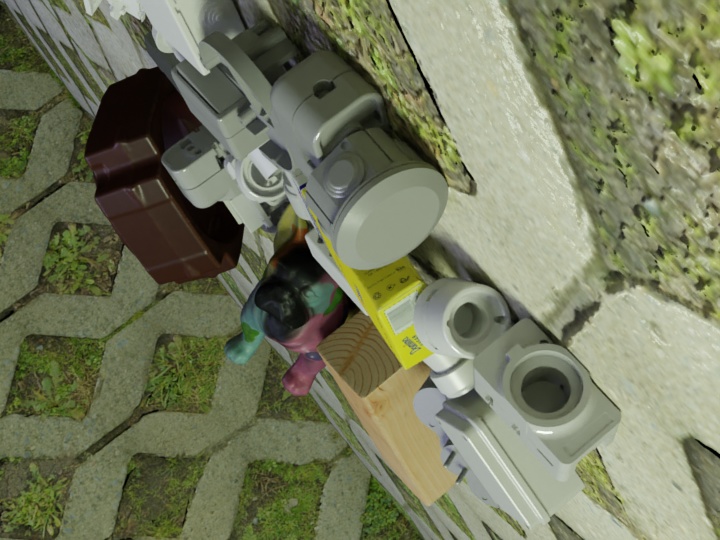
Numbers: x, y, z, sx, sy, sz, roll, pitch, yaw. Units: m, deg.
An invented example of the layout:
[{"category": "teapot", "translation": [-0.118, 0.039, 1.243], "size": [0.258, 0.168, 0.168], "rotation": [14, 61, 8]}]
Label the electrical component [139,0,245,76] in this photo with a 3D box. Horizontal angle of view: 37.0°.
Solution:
[{"category": "electrical component", "translation": [-0.137, -0.212, 0.827], "size": [0.099, 0.048, 0.099], "rotation": [45, 167, 36]}]

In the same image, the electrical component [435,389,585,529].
[{"category": "electrical component", "translation": [0.122, 0.148, 0.885], "size": [0.113, 0.057, 0.078], "rotation": [55, 170, -13]}]

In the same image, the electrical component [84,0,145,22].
[{"category": "electrical component", "translation": [-0.200, -0.258, 0.909], "size": [0.063, 0.078, 0.121], "rotation": [32, 172, -8]}]

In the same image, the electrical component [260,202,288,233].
[{"category": "electrical component", "translation": [-0.100, -0.066, 1.186], "size": [0.043, 0.043, 0.062], "rotation": [58, 170, -26]}]

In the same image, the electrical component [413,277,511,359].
[{"category": "electrical component", "translation": [0.070, 0.033, 0.732], "size": [0.055, 0.055, 0.047], "rotation": [55, 166, -12]}]

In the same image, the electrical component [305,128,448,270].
[{"category": "electrical component", "translation": [0.010, -0.043, 0.665], "size": [0.051, 0.080, 0.080], "rotation": [52, 171, 33]}]

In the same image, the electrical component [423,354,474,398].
[{"category": "electrical component", "translation": [0.072, 0.070, 0.875], "size": [0.055, 0.045, 0.045], "rotation": [54, 170, -13]}]

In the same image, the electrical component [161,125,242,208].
[{"category": "electrical component", "translation": [-0.138, -0.108, 1.061], "size": [0.054, 0.095, 0.059], "rotation": [41, 165, 50]}]

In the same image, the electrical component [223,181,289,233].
[{"category": "electrical component", "translation": [-0.104, -0.077, 1.108], "size": [0.042, 0.064, 0.081], "rotation": [59, 168, -25]}]

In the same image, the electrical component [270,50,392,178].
[{"category": "electrical component", "translation": [-0.018, -0.092, 0.693], "size": [0.059, 0.054, 0.095], "rotation": [47, 169, 27]}]

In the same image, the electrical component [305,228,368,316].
[{"category": "electrical component", "translation": [0.000, 0.000, 0.949], "size": [0.083, 0.047, 0.075], "rotation": [47, 169, 27]}]

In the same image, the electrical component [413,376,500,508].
[{"category": "electrical component", "translation": [0.095, 0.157, 0.949], "size": [0.052, 0.073, 0.138], "rotation": [-24, 107, 41]}]

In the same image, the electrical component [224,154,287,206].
[{"category": "electrical component", "translation": [-0.092, -0.095, 1.008], "size": [0.078, 0.058, 0.057], "rotation": [56, 173, -18]}]

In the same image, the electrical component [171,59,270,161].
[{"category": "electrical component", "translation": [-0.108, -0.149, 0.881], "size": [0.096, 0.062, 0.061], "rotation": [46, 168, 32]}]

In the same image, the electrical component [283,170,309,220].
[{"category": "electrical component", "translation": [-0.047, -0.076, 0.915], "size": [0.040, 0.040, 0.078], "rotation": [45, 168, 37]}]

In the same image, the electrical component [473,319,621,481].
[{"category": "electrical component", "translation": [0.118, 0.082, 0.689], "size": [0.089, 0.050, 0.055], "rotation": [48, 169, 23]}]

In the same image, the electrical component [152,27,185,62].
[{"category": "electrical component", "translation": [-0.147, -0.198, 0.929], "size": [0.055, 0.048, 0.066], "rotation": [46, 172, 20]}]

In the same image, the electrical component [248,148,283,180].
[{"category": "electrical component", "translation": [-0.089, -0.123, 0.935], "size": [0.081, 0.043, 0.043], "rotation": [53, 170, -2]}]
